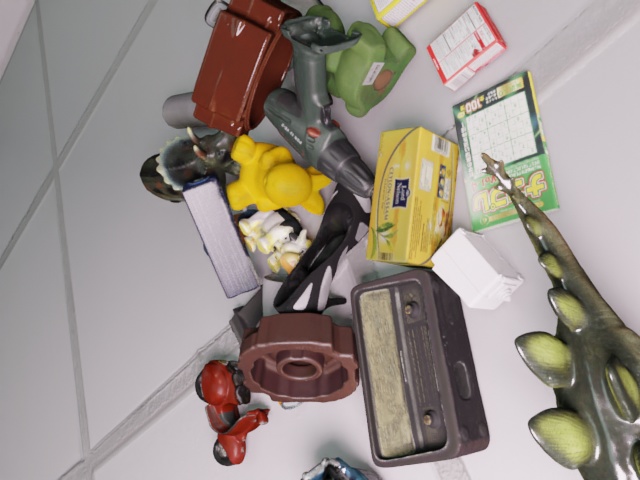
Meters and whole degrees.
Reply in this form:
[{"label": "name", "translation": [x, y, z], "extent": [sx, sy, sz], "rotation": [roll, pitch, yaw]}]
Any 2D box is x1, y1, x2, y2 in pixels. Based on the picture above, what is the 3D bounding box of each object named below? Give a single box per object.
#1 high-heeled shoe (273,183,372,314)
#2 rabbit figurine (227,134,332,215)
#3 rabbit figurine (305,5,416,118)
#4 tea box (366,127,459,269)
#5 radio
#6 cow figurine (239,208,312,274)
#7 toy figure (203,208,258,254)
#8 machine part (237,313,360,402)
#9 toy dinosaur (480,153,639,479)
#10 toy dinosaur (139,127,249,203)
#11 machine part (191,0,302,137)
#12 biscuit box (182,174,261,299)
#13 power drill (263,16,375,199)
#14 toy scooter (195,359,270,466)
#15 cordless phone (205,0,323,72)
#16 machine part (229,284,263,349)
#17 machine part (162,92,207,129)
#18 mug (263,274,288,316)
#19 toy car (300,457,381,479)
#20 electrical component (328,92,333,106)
[{"label": "high-heeled shoe", "translation": [-0.002, -0.002, 0.776], "extent": [0.086, 0.145, 0.248], "rotation": [-1, 83, 45]}, {"label": "rabbit figurine", "translation": [-0.061, -0.086, 0.846], "extent": [0.173, 0.162, 0.121], "rotation": [30, 104, 68]}, {"label": "rabbit figurine", "translation": [0.037, -0.279, 0.817], "extent": [0.170, 0.121, 0.159], "rotation": [49, 139, 23]}, {"label": "tea box", "translation": [0.122, -0.050, 0.696], "extent": [0.068, 0.098, 0.169], "rotation": [4, 83, 46]}, {"label": "radio", "translation": [0.120, 0.157, 0.672], "extent": [0.131, 0.073, 0.229], "rotation": [-24, 66, 41]}, {"label": "cow figurine", "translation": [-0.055, 0.001, 0.880], "extent": [0.168, 0.098, 0.068], "rotation": [36, 152, 43]}, {"label": "toy figure", "translation": [-0.156, -0.016, 0.999], "extent": [0.154, 0.064, 0.058], "rotation": [-30, 23, 32]}, {"label": "machine part", "translation": [-0.028, 0.166, 0.749], "extent": [0.179, 0.179, 0.056], "rotation": [-38, 35, 34]}, {"label": "toy dinosaur", "translation": [0.252, 0.137, 0.456], "extent": [0.105, 0.198, 0.471], "rotation": [-34, 61, 32]}, {"label": "toy dinosaur", "translation": [-0.276, -0.129, 1.047], "extent": [0.405, 0.192, 0.131], "rotation": [-3, 78, 44]}, {"label": "machine part", "translation": [-0.106, -0.268, 0.825], "extent": [0.087, 0.201, 0.201], "rotation": [24, 113, 0]}, {"label": "biscuit box", "translation": [-0.165, -0.007, 0.899], "extent": [0.059, 0.063, 0.202], "rotation": [-130, 20, -71]}, {"label": "power drill", "translation": [0.009, -0.190, 0.749], "extent": [0.232, 0.086, 0.207], "rotation": [41, 150, 33]}, {"label": "toy scooter", "translation": [-0.144, 0.280, 0.916], "extent": [0.135, 0.075, 0.184], "rotation": [-36, 61, 36]}, {"label": "cordless phone", "translation": [-0.092, -0.385, 0.917], "extent": [0.146, 0.184, 0.089], "rotation": [-43, 50, 31]}, {"label": "machine part", "translation": [-0.115, 0.128, 0.944], "extent": [0.139, 0.039, 0.084], "rotation": [-50, 46, 28]}, {"label": "machine part", "translation": [-0.264, -0.278, 1.147], "extent": [0.243, 0.079, 0.079], "rotation": [8, 88, 47]}, {"label": "mug", "translation": [-0.042, 0.114, 0.850], "extent": [0.110, 0.081, 0.107], "rotation": [12, 101, 40]}, {"label": "toy car", "translation": [0.049, 0.352, 0.684], "extent": [0.109, 0.103, 0.162], "rotation": [-50, 61, 29]}, {"label": "electrical component", "translation": [-0.008, -0.261, 0.919], "extent": [0.063, 0.021, 0.094], "rotation": [-31, 69, 38]}]
